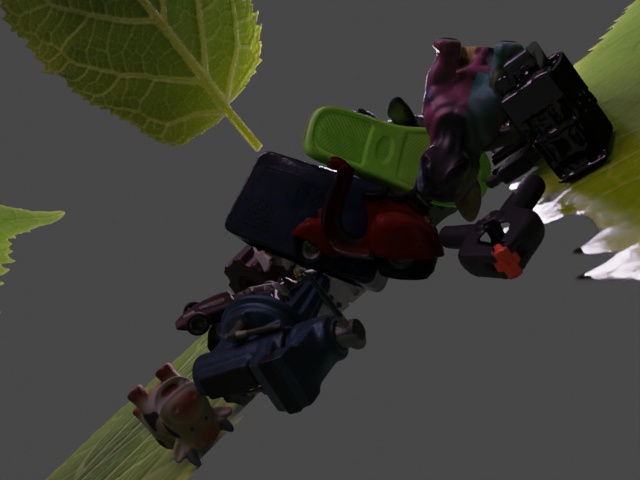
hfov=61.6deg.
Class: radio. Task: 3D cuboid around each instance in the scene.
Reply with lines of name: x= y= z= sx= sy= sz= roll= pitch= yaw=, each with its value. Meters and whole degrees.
radio: x=-0.003 y=-0.029 z=0.734 sx=0.131 sy=0.230 sz=0.073 roll=-68 pitch=-22 yaw=-7

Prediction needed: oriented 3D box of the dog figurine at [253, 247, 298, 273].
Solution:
dog figurine: x=-0.001 y=0.001 z=0.900 sx=0.173 sy=0.190 sz=0.121 roll=24 pitch=104 yaw=53

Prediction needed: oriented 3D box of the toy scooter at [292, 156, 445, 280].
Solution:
toy scooter: x=0.054 y=-0.027 z=0.624 sx=0.184 sy=0.135 sz=0.075 roll=6 pitch=7 yaw=20

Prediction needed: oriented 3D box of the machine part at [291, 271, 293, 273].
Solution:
machine part: x=0.029 y=0.021 z=1.113 sx=0.201 sy=0.087 sz=0.201 roll=-40 pitch=3 yaw=-11

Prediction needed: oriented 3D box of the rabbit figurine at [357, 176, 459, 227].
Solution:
rabbit figurine: x=0.121 y=-0.088 z=0.848 sx=0.121 sy=0.170 sz=0.159 roll=-40 pitch=5 yaw=-5

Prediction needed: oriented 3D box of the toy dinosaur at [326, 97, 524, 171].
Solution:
toy dinosaur: x=0.178 y=-0.158 z=0.895 sx=0.472 sy=0.198 sz=0.105 roll=-4 pitch=74 yaw=42

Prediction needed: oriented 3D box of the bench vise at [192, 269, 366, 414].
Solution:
bench vise: x=-0.034 y=0.099 z=0.636 sx=0.223 sy=0.128 sz=0.241 roll=-35 pitch=10 yaw=30

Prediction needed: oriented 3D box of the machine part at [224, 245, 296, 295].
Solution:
machine part: x=-0.115 y=0.092 z=1.083 sx=0.056 sy=0.179 sz=0.179 roll=-45 pitch=6 yaw=-33

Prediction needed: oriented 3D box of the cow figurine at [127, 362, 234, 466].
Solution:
cow figurine: x=-0.180 y=0.226 z=0.689 sx=0.085 sy=0.127 sz=0.194 roll=-42 pitch=-10 yaw=-30

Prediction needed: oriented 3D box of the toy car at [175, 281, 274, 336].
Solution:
toy car: x=-0.145 y=0.109 z=0.908 sx=0.202 sy=0.053 sz=0.089 roll=-13 pitch=14 yaw=-14

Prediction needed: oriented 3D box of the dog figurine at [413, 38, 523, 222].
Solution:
dog figurine: x=0.182 y=-0.138 z=0.686 sx=0.191 sy=0.109 sz=0.219 roll=-29 pitch=-49 yaw=-64

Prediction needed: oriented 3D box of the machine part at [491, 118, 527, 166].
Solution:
machine part: x=0.322 y=-0.180 z=0.903 sx=0.084 sy=0.039 sz=0.139 roll=-48 pitch=10 yaw=38

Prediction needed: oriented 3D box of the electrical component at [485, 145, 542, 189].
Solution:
electrical component: x=0.269 y=-0.104 z=0.725 sx=0.094 sy=0.021 sz=0.063 roll=-37 pitch=5 yaw=43

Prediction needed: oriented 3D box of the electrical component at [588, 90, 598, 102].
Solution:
electrical component: x=0.342 y=-0.191 z=0.801 sx=0.075 sy=0.047 sz=0.119 roll=-40 pitch=4 yaw=-5

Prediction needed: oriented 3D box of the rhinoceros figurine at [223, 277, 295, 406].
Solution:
rhinoceros figurine: x=-0.091 y=0.139 z=0.754 sx=0.190 sy=0.112 sz=0.073 roll=-50 pitch=4 yaw=-17

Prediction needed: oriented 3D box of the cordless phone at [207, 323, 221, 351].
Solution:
cordless phone: x=-0.089 y=0.150 z=0.927 sx=0.184 sy=0.088 sz=0.146 roll=-21 pitch=7 yaw=9

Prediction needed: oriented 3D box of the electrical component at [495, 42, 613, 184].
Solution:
electrical component: x=0.242 y=-0.138 z=0.557 sx=0.058 sy=0.134 sz=0.115 roll=-34 pitch=7 yaw=38

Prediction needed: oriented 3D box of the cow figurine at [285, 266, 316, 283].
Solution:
cow figurine: x=0.001 y=0.068 z=0.917 sx=0.098 sy=0.068 sz=0.167 roll=-9 pitch=14 yaw=11
